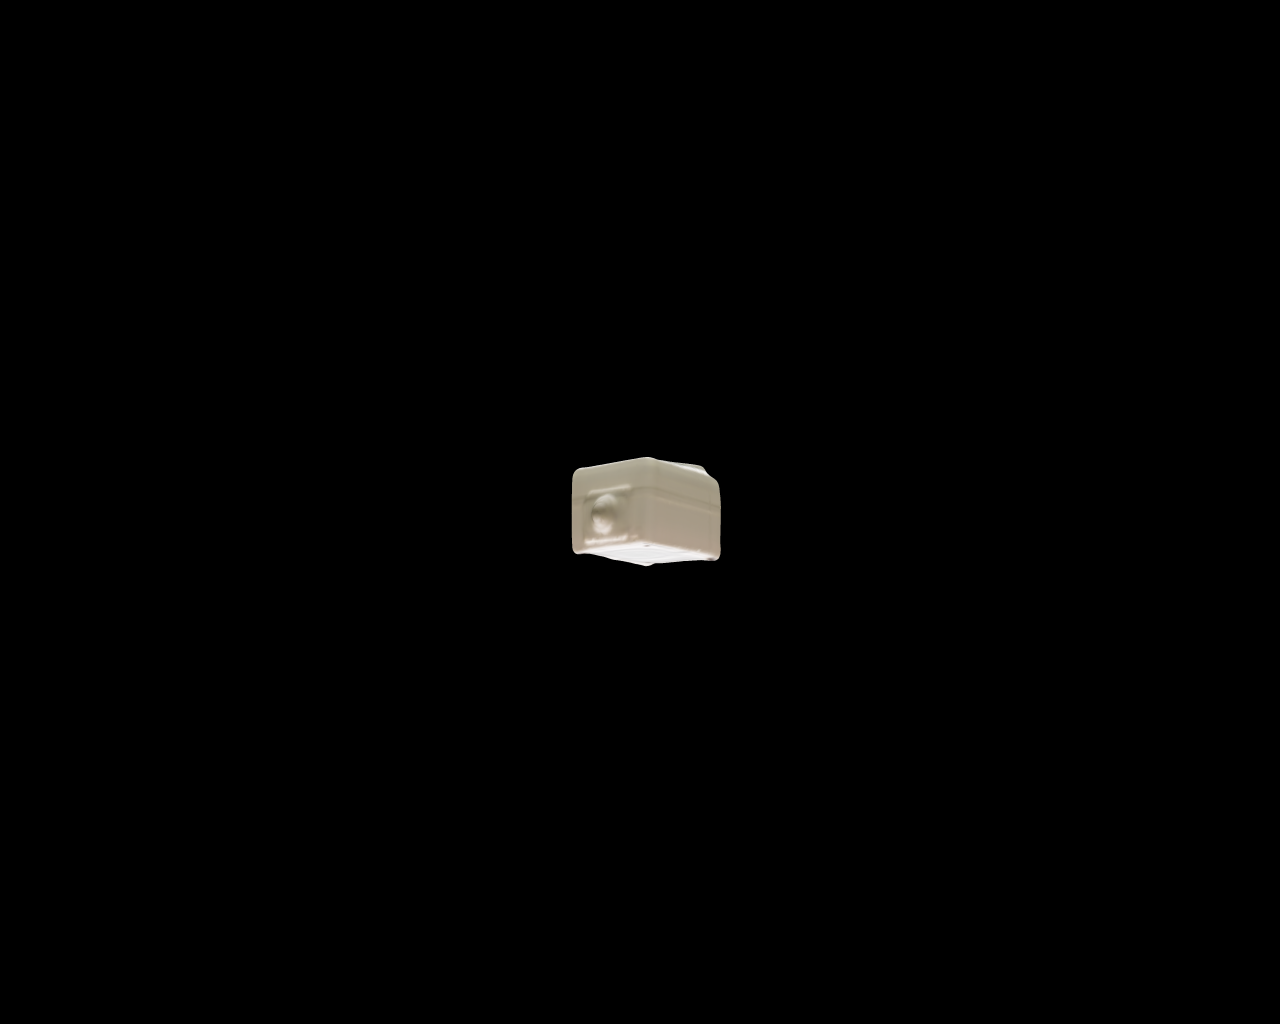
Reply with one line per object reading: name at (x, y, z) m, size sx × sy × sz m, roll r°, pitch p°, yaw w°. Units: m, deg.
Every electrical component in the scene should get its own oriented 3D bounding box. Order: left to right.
electrical component at (0.001, -0.003, 0.650) m, size 0.061 × 0.061 × 0.096 m, roll -8°, pitch -14°, yaw 35°
